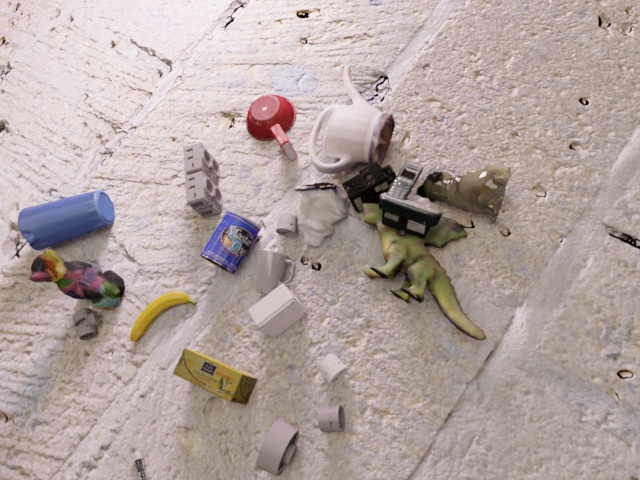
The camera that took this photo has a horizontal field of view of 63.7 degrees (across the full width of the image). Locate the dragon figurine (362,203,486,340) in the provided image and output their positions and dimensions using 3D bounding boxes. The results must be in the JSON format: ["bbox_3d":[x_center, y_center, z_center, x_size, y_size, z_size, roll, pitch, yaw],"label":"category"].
[{"bbox_3d":[0.252,0.036,1.205,0.414,0.119,0.246,32,71,24],"label":"dragon figurine"}]

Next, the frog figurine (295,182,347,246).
[{"bbox_3d":[0.004,-0.067,1.334,0.137,0.124,0.158,-3,102,6],"label":"frog figurine"}]

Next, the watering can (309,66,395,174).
[{"bbox_3d":[0.099,-0.328,1.406,0.225,0.102,0.352,14,72,20],"label":"watering can"}]
